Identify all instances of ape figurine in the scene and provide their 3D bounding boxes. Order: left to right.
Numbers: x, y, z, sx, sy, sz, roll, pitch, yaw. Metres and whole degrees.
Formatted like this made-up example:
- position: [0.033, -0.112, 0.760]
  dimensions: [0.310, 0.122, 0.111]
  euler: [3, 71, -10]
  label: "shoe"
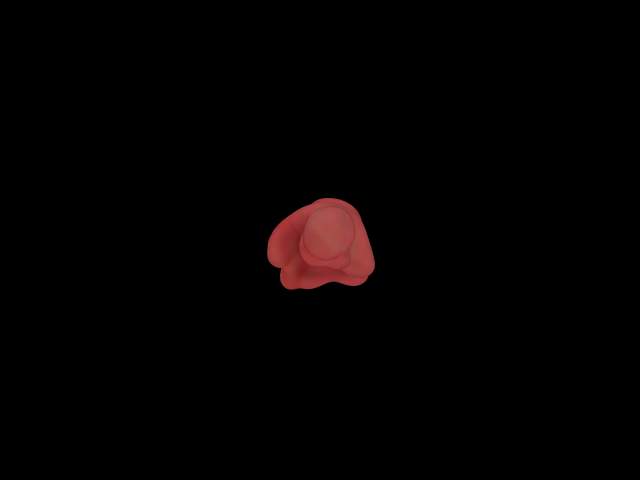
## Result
- position: [0.004, 0.001, 0.400]
  dimensions: [0.077, 0.092, 0.076]
  euler: [31, 79, 7]
  label: "ape figurine"
